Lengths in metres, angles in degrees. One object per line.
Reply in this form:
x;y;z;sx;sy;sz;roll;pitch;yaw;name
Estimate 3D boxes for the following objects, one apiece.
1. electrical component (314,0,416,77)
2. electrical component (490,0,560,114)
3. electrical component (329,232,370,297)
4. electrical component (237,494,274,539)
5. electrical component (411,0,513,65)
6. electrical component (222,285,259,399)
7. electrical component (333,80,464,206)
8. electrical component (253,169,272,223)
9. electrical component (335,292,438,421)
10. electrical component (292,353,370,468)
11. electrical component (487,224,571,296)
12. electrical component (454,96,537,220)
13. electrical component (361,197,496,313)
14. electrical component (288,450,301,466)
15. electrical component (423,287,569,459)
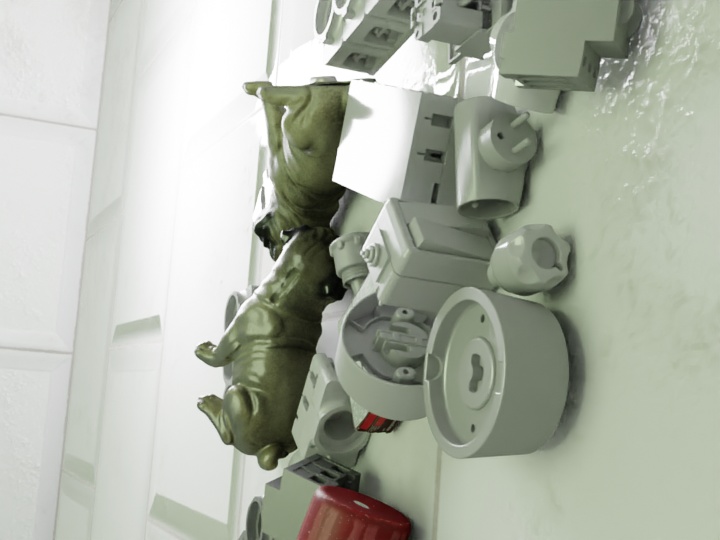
0.014;-0.251;0.971;0.150;0.062;0.089;145;128;-61;electrical component
0.112;-0.153;0.725;0.079;0.044;0.077;-130;51;-61;electrical component
0.000;0.000;0.954;0.048;0.048;0.062;135;130;-57;electrical component
-0.086;0.297;1.048;0.186;0.060;0.105;119;149;-43;electrical component
0.076;-0.190;0.801;0.081;0.064;0.042;151;125;-63;electrical component
-0.112;0.100;1.169;0.089;0.062;0.150;143;130;-60;electrical component
0.039;-0.099;0.864;0.150;0.062;0.089;-147;67;-66;electrical component
-0.088;-0.089;1.193;0.077;0.043;0.079;126;145;-50;electrical component
0.032;0.060;0.791;0.064;0.099;0.099;110;155;-43;electrical component
-0.022;0.128;0.957;0.055;0.050;0.089;-122;44;-58;electrical component
0.105;-0.004;0.699;0.062;0.043;0.043;149;125;-64;electrical component
0.096;-0.083;0.742;0.079;0.044;0.077;146;128;-62;electrical component
0.048;-0.012;0.770;0.061;0.096;0.061;-107;35;-45;electrical component
-0.038;0.193;0.984;0.055;0.045;0.045;-126;47;-59;electrical component
0.091;0.067;0.688;0.108;0.060;0.108;-173;90;-68;electrical component
